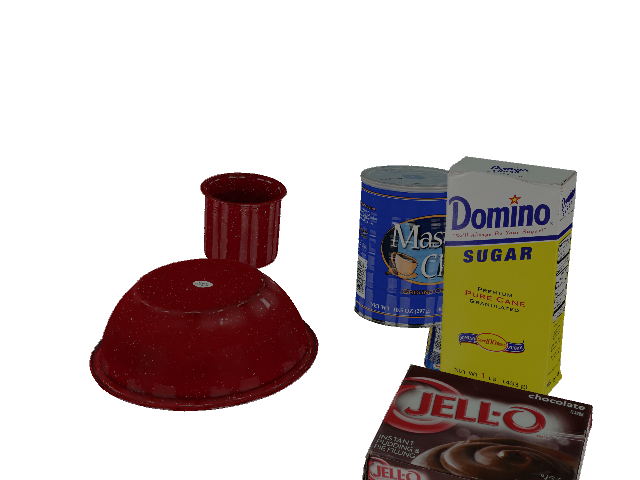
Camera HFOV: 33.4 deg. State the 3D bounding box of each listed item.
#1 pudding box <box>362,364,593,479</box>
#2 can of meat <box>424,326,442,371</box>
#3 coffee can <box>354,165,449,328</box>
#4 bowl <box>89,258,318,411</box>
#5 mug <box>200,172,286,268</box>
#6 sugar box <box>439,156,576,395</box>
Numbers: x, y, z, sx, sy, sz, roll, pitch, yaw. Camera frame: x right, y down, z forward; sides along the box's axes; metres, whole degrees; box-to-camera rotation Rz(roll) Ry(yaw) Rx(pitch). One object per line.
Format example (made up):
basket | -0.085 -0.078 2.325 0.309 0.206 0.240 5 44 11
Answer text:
pudding box | 0.090 0.118 0.603 0.113 0.039 0.090 13 31 15
can of meat | 0.160 0.107 1.301 0.057 0.084 0.102 10 23 6
coffee can | 0.087 0.004 1.053 0.103 0.140 0.103 2 14 -1
bowl | -0.082 0.055 0.747 0.162 0.055 0.162 -2 22 0
mug | -0.083 -0.025 1.172 0.093 0.081 0.117 8 25 7
sugar box | 0.144 0.028 0.834 0.093 0.176 0.048 10 24 28
